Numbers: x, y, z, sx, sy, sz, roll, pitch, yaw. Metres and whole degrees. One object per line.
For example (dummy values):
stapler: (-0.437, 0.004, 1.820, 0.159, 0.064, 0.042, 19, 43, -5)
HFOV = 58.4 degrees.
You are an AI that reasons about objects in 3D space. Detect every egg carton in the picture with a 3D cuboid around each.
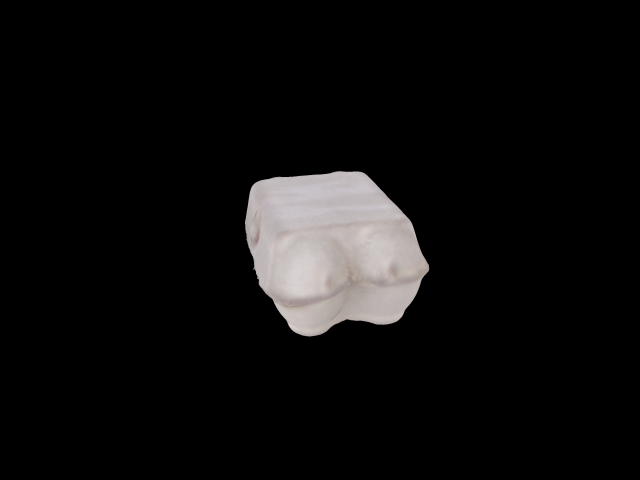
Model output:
egg carton: (0.004, 0.001, 0.400, 0.107, 0.069, 0.150, -7, 27, -14)
